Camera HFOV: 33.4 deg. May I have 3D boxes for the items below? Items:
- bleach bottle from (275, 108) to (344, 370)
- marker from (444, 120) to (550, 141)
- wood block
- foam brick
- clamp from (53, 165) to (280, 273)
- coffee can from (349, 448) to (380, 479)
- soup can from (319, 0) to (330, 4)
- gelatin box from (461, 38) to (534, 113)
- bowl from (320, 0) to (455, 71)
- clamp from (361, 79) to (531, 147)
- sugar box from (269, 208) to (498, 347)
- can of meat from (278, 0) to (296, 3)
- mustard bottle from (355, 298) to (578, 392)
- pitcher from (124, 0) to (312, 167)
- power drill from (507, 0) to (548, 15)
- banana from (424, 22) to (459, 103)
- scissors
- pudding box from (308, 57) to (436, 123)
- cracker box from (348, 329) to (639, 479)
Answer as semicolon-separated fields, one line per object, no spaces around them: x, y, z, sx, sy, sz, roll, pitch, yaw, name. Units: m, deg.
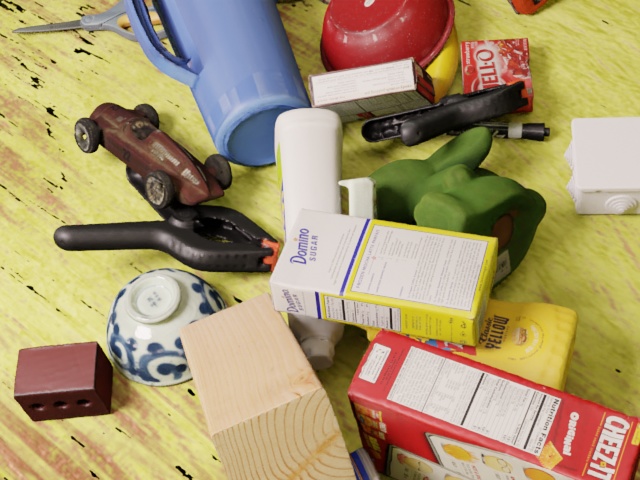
-0.007;0.001;1.008;0.068;0.102;0.251;-2;55;-1;bleach bottle
0.178;-0.116;1.112;0.121;0.020;0.020;4;56;12;marker
-0.048;0.131;0.873;0.090;0.090;0.206;-22;21;-7;wood block
-0.236;0.131;0.985;0.078;0.053;0.051;-6;55;5;foam brick
-0.144;-0.008;1.052;0.210;0.036;0.164;21;35;16;clamp
-0.011;0.238;0.846;0.140;0.103;0.103;-21;55;-6;coffee can
0.018;-0.332;1.234;0.068;0.102;0.068;-4;55;6;soup can
0.189;-0.176;1.144;0.073;0.030;0.089;-2;55;7;gelatin box
0.063;-0.247;1.171;0.162;0.055;0.162;-13;57;21;bowl
0.127;-0.127;1.076;0.171;0.039;0.120;-17;18;-24;clamp
0.055;0.030;0.902;0.176;0.048;0.093;8;48;17;sugar box
-0.067;-0.328;1.255;0.102;0.084;0.057;4;57;11;can of meat
0.118;0.084;0.917;0.192;0.058;0.096;12;57;17;mustard bottle
-0.101;-0.200;1.145;0.149;0.145;0.243;-26;58;8;pitcher
0.225;-0.360;1.225;0.184;0.057;0.188;-41;56;8;power drill
0.119;-0.229;1.191;0.070;0.037;0.198;-29;53;13;banana
-0.265;-0.276;1.291;0.202;0.016;0.096;8;56;13;scissors
0.055;-0.154;1.103;0.114;0.090;0.039;-9;83;17;pudding box
0.138;0.162;0.839;0.214;0.164;0.072;18;62;20;cracker box
